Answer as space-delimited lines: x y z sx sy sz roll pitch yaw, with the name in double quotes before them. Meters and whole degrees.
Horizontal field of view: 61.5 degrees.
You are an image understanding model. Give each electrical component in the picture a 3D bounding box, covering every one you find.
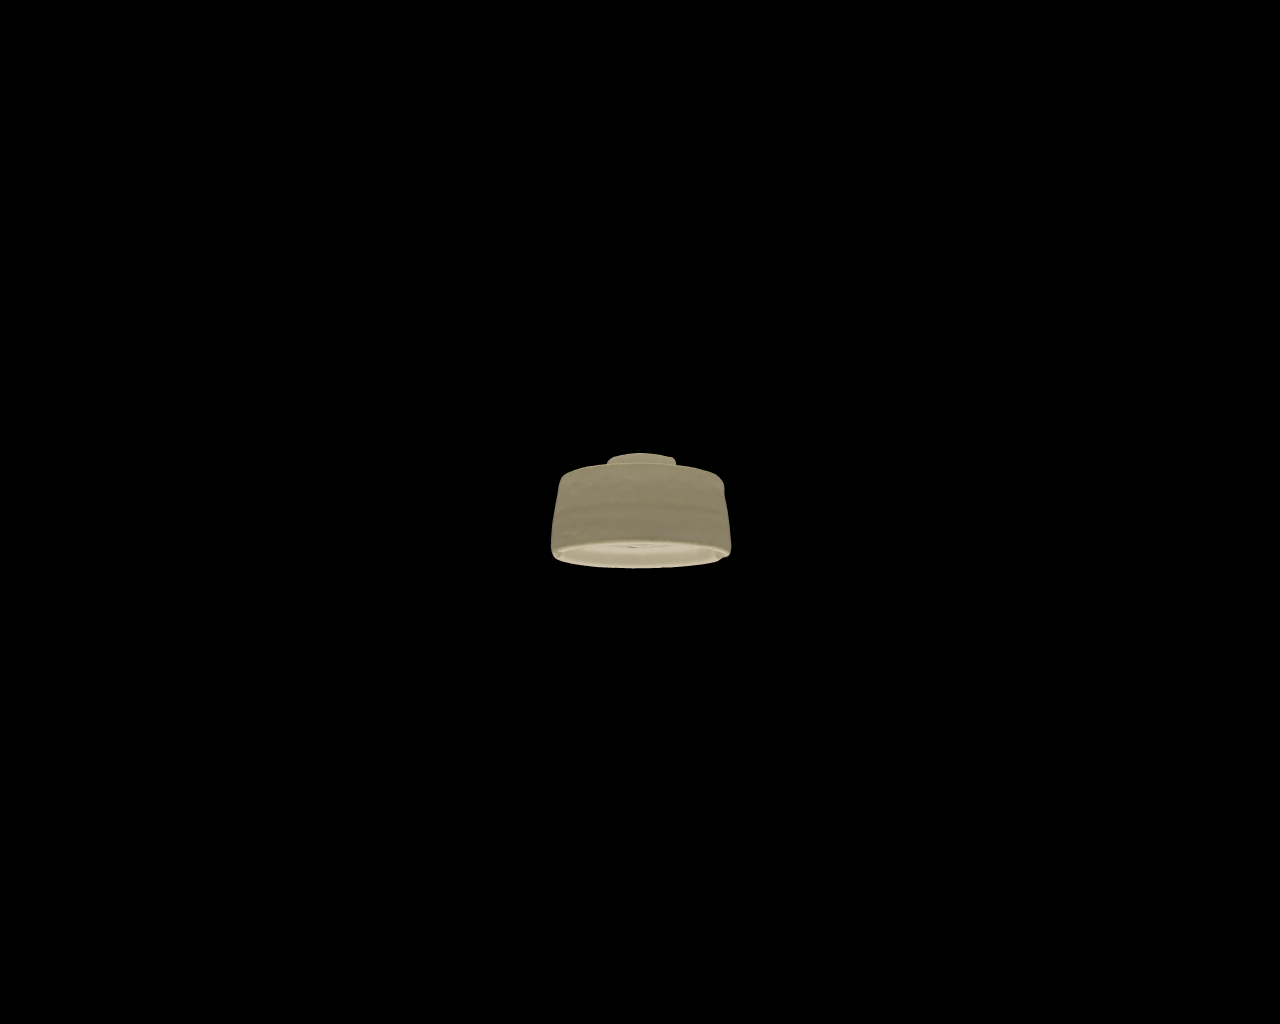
"electrical component" 0.001 -0.003 0.650 0.108 0.060 0.108 0 -11 0
